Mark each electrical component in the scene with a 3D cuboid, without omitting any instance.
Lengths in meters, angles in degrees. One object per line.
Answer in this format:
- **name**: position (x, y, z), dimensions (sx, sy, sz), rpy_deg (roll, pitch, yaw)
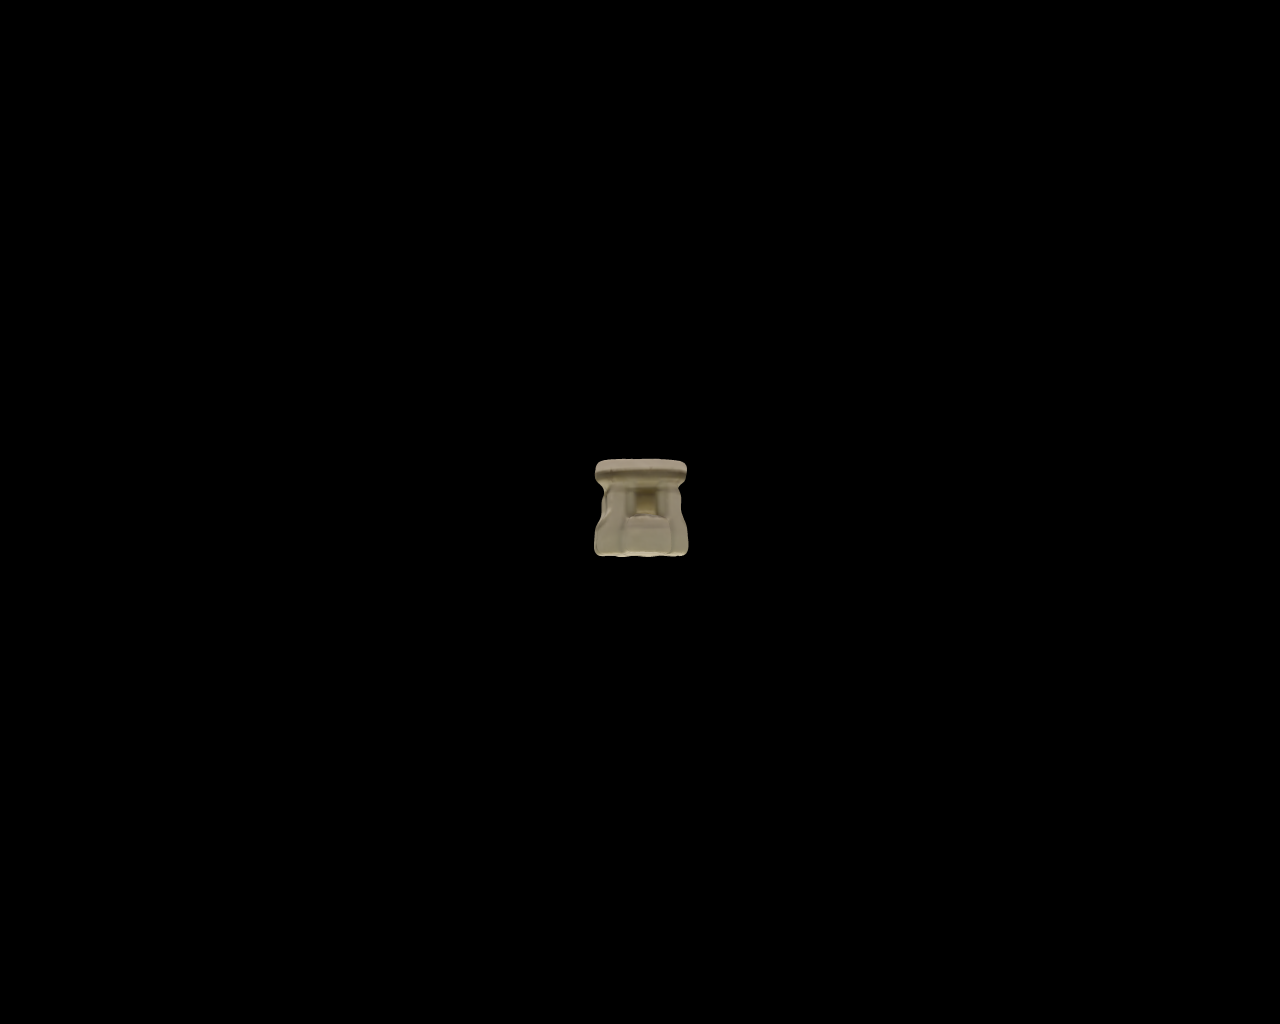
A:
- **electrical component**: position (0.001, -0.003, 0.650), dimensions (0.058, 0.057, 0.078), rpy_deg (1, -4, -7)
